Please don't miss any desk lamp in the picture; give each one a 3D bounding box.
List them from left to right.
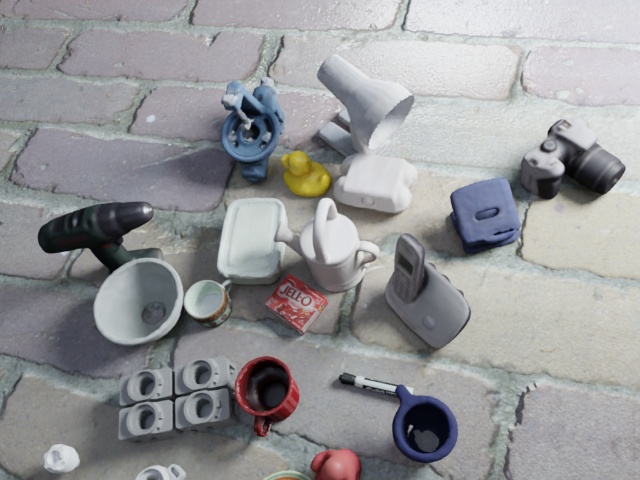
[{"bbox_3d":[0.075,-0.235,1.066,0.118,0.214,0.202,-44,62,-13],"label":"desk lamp"}]

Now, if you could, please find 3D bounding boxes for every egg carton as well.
[{"bbox_3d":[0.103,-0.105,1.073,0.150,0.069,0.107,10,64,17],"label":"egg carton"}]

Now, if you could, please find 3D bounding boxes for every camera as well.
[{"bbox_3d":[0.446,-0.135,0.997,0.143,0.101,0.136,-40,61,-11],"label":"camera"}]

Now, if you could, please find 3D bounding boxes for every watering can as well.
[{"bbox_3d":[0.008,0.005,0.961,0.172,0.194,0.101,-12,60,6],"label":"watering can"}]

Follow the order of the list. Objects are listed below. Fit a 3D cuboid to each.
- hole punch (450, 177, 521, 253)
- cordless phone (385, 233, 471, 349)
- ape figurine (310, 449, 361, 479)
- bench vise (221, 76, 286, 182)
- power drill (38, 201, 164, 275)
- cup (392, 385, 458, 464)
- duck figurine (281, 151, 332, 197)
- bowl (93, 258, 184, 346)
[{"bbox_3d":[0.286,-0.042,0.987,0.108,0.091,0.101,-17,60,3],"label":"hole punch"},{"bbox_3d":[0.166,0.076,0.893,0.094,0.185,0.147,-41,61,-11],"label":"cordless phone"},{"bbox_3d":[0.023,0.338,0.835,0.076,0.092,0.077,-32,60,-6],"label":"ape figurine"},{"bbox_3d":[-0.143,-0.249,1.118,0.121,0.220,0.207,-12,60,6],"label":"bench vise"},{"bbox_3d":[-0.370,0.004,1.035,0.229,0.209,0.075,-8,60,8],"label":"power drill"},{"bbox_3d":[0.147,0.273,0.841,0.092,0.095,0.117,-30,60,-5],"label":"cup"},{"bbox_3d":[-0.030,-0.135,1.109,0.104,0.086,0.077,23,69,23],"label":"duck figurine"},{"bbox_3d":[-0.315,0.121,1.037,0.167,0.075,0.167,-5,61,10],"label":"bowl"}]
